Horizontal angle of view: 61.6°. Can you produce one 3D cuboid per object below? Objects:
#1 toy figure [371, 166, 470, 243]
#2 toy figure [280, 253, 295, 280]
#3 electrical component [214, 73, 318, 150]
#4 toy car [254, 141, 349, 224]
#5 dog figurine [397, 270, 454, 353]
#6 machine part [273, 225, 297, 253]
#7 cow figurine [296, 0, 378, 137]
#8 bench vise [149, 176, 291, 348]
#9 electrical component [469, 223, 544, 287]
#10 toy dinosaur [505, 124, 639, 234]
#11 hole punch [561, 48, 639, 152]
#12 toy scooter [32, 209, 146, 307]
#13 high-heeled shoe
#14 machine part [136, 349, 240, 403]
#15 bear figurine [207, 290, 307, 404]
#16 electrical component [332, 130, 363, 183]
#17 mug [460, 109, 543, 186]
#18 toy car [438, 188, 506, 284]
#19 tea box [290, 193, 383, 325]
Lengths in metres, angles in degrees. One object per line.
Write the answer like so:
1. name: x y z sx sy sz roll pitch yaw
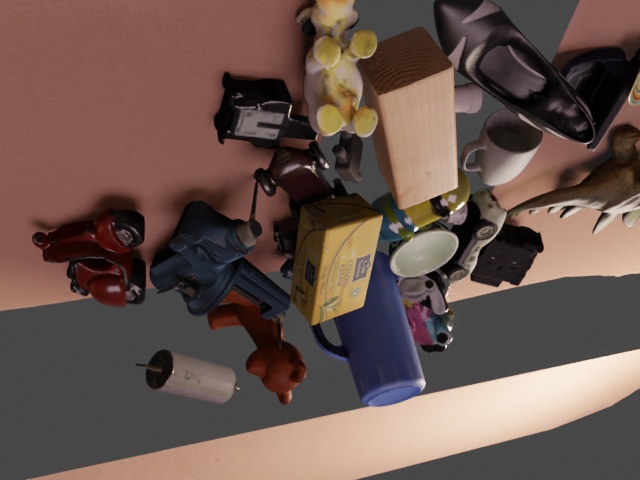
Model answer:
1. toy figure: 0.142 -0.050 0.818 0.180 0.089 0.082 -33 147 17
2. toy figure: 0.009 0.032 0.881 0.154 0.064 0.057 -15 161 -7
3. electrical component: -0.060 -0.149 0.637 0.119 0.048 0.074 -3 140 -23
4. toy car: -0.019 -0.075 0.725 0.089 0.053 0.202 -29 163 8
5. dog figurine: 0.213 0.139 1.081 0.109 0.191 0.219 -12 176 17
6. machine part: -0.002 -0.002 0.820 0.139 0.039 0.084 1 136 1
7. cow figurine: 0.014 -0.195 0.577 0.068 0.098 0.167 -7 105 -16
8. bench vise: -0.123 0.048 0.776 0.224 0.129 0.240 -33 124 27
9. electrical component: 0.332 0.030 1.001 0.115 0.058 0.134 14 135 0
10. toy dinosaur: 0.527 -0.095 0.935 0.472 0.105 0.198 -6 144 -11
11. hole punch: 0.379 -0.204 0.753 0.116 0.092 0.142 -46 154 -36
12. toy scooter: -0.304 0.027 0.722 0.135 0.075 0.183 -1 139 -16
13. high-heeled shoe: 0.234 -0.193 0.639 0.248 0.145 0.086 14 130 -39
14. machine part: -0.246 0.266 1.040 0.079 0.079 0.243 -35 140 19
15. bear figurine: -0.104 0.169 0.888 0.132 0.196 0.120 1 141 -24
16. electrical component: 0.040 -0.115 0.716 0.021 0.063 0.094 3 162 23
17. mug: 0.260 -0.124 0.792 0.110 0.081 0.107 -20 152 -8
18. toy car: 0.258 -0.003 0.943 0.056 0.074 0.201 -4 140 -19
19. tea box: 0.020 0.028 0.758 0.098 0.068 0.169 -17 131 -28
